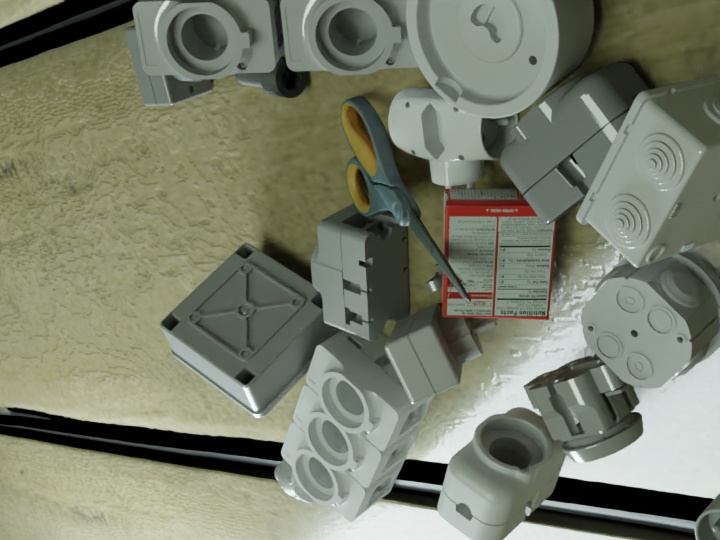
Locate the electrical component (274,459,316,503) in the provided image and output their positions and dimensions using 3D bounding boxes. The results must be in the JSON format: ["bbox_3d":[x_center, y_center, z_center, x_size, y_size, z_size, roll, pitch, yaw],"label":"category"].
[{"bbox_3d":[-0.056,0.190,0.997,0.062,0.048,0.048,-8,106,54],"label":"electrical component"}]

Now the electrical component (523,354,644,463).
[{"bbox_3d":[0.155,0.092,0.721,0.078,0.058,0.057,-25,91,49],"label":"electrical component"}]

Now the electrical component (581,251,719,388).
[{"bbox_3d":[0.181,0.029,0.663,0.080,0.051,0.080,23,127,35],"label":"electrical component"}]

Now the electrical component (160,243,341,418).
[{"bbox_3d":[-0.089,0.049,0.894,0.109,0.108,0.056,31,154,29],"label":"electrical component"}]

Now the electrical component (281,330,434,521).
[{"bbox_3d":[-0.006,0.129,0.897,0.089,0.062,0.150,40,135,22],"label":"electrical component"}]

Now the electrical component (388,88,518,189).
[{"bbox_3d":[0.064,-0.082,0.722,0.077,0.043,0.079,12,120,41],"label":"electrical component"}]

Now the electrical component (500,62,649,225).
[{"bbox_3d":[0.133,-0.078,0.647,0.059,0.054,0.095,55,139,6],"label":"electrical component"}]

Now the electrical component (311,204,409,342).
[{"bbox_3d":[0.000,0.000,0.827,0.056,0.050,0.089,19,125,36],"label":"electrical component"}]

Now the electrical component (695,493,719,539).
[{"bbox_3d":[0.244,0.131,0.638,0.043,0.077,0.079,40,135,22],"label":"electrical component"}]

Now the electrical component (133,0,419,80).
[{"bbox_3d":[-0.052,-0.184,0.692,0.186,0.060,0.105,0,119,8],"label":"electrical component"}]

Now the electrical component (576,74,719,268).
[{"bbox_3d":[0.178,-0.054,0.585,0.048,0.100,0.099,50,140,31],"label":"electrical component"}]

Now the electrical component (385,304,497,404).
[{"bbox_3d":[0.065,0.052,0.782,0.076,0.083,0.047,-25,95,11],"label":"electrical component"}]

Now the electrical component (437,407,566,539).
[{"bbox_3d":[0.104,0.143,0.771,0.054,0.095,0.059,33,132,28],"label":"electrical component"}]

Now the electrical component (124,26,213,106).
[{"bbox_3d":[-0.144,-0.171,0.875,0.077,0.047,0.065,7,117,43],"label":"electrical component"}]

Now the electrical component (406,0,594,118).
[{"bbox_3d":[0.088,-0.151,0.645,0.108,0.060,0.108,23,127,34],"label":"electrical component"}]
